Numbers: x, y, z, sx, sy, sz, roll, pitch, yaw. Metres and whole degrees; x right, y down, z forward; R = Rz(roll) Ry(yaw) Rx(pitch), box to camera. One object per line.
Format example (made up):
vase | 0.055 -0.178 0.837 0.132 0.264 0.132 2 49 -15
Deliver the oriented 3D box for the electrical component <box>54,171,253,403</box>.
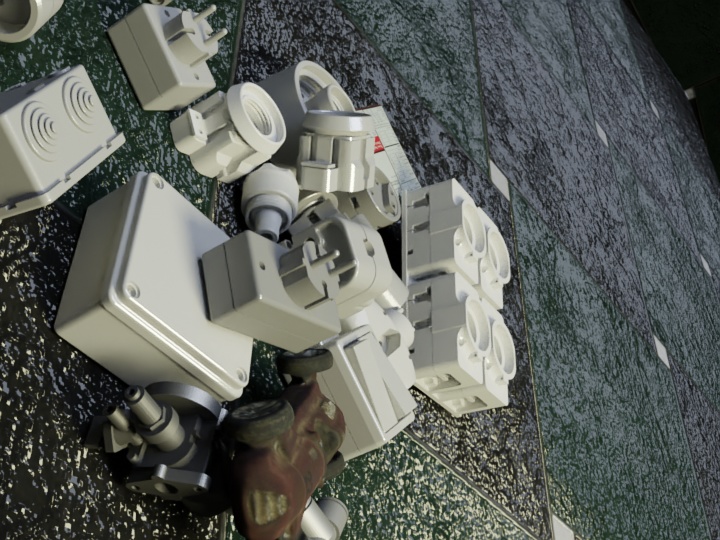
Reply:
electrical component | -0.117 0.016 0.647 0.109 0.056 0.108 44 32 -35

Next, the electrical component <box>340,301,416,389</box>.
electrical component | 0.017 0.056 0.858 0.079 0.043 0.077 -36 98 -46

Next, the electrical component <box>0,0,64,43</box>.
electrical component | -0.233 -0.210 0.650 0.138 0.052 0.073 51 29 -23

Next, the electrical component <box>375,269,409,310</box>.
electrical component | 0.000 0.000 0.892 0.081 0.043 0.043 51 28 -21

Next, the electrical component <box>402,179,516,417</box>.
electrical component | 0.089 0.024 0.971 0.105 0.060 0.186 41 42 -49

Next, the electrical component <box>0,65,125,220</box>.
electrical component | -0.184 -0.062 0.551 0.099 0.100 0.048 -62 134 -59

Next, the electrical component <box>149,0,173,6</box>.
electrical component | -0.146 -0.273 0.806 0.108 0.109 0.056 45 28 -32

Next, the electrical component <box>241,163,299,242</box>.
electrical component | -0.068 -0.046 0.810 0.043 0.043 0.062 42 33 -36

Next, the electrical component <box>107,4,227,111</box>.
electrical component | -0.128 -0.160 0.769 0.065 0.077 0.047 65 26 4

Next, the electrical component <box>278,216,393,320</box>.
electrical component | -0.028 0.005 0.776 0.059 0.095 0.053 14 54 -57

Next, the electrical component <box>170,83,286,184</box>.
electrical component | -0.093 -0.104 0.802 0.078 0.057 0.058 17 51 -56

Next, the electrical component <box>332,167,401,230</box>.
electrical component | 0.001 -0.058 0.944 0.055 0.047 0.055 43 32 -36

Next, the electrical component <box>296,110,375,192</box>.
electrical component | -0.018 -0.095 0.845 0.078 0.058 0.057 -24 121 -64

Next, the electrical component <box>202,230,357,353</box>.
electrical component | -0.038 0.007 0.646 0.083 0.076 0.047 27 44 -52

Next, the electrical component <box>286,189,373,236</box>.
electrical component | -0.031 -0.033 0.850 0.055 0.066 0.048 54 0 31

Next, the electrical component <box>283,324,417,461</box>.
electrical component | -0.008 0.082 0.779 0.096 0.061 0.062 64 26 2

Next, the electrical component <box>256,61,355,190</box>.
electrical component | -0.038 -0.127 0.921 0.108 0.060 0.108 43 32 -36
